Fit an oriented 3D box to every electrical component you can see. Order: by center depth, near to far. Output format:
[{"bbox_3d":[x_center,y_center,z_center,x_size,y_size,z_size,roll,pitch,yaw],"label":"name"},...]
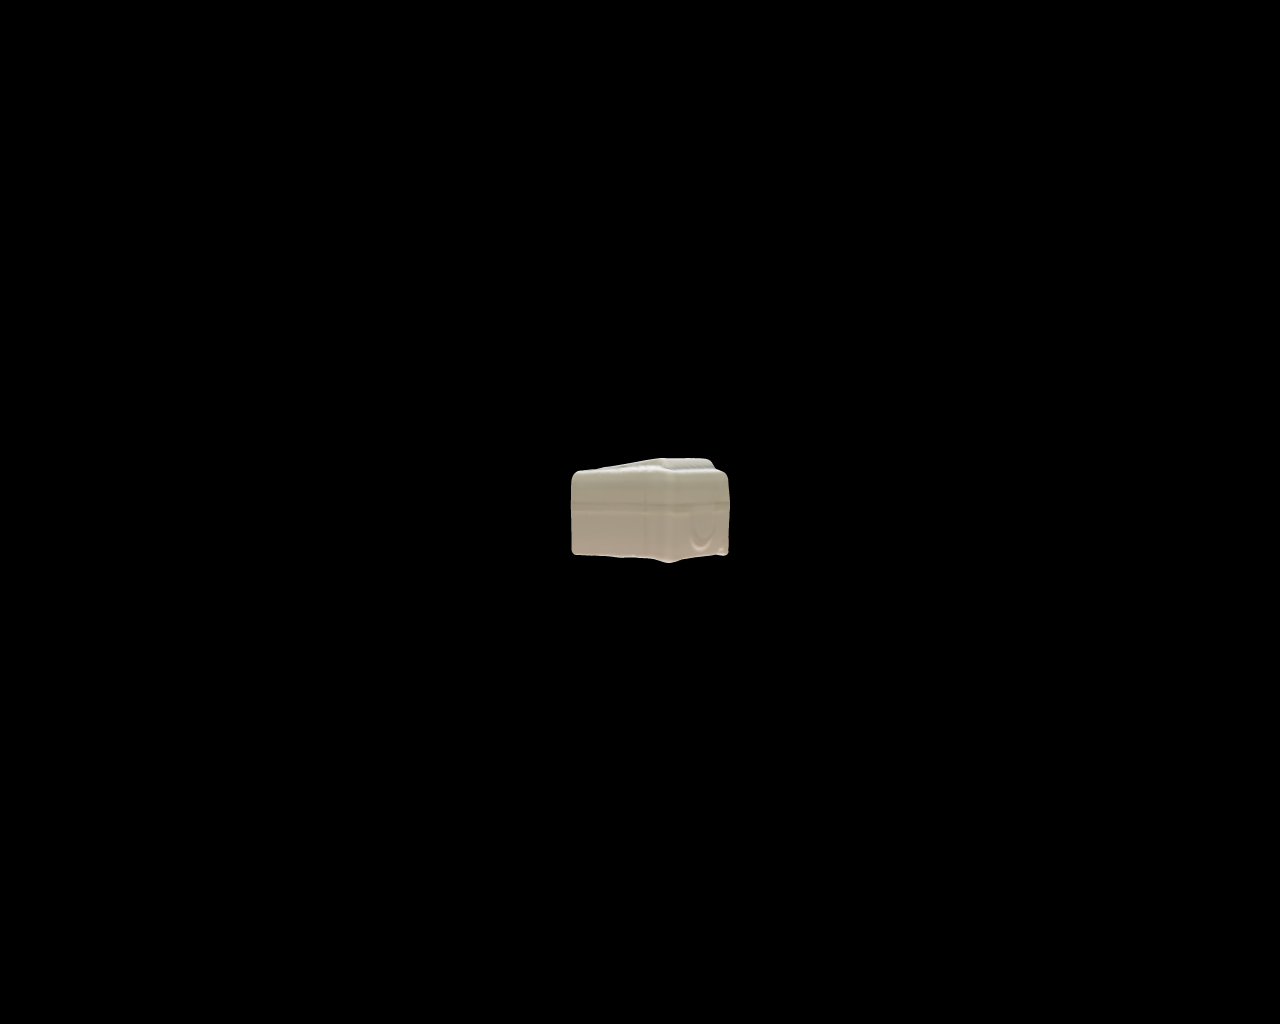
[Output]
[{"bbox_3d":[0.001,-0.003,0.650,0.096,0.061,0.062,2,3,40],"label":"electrical component"}]
